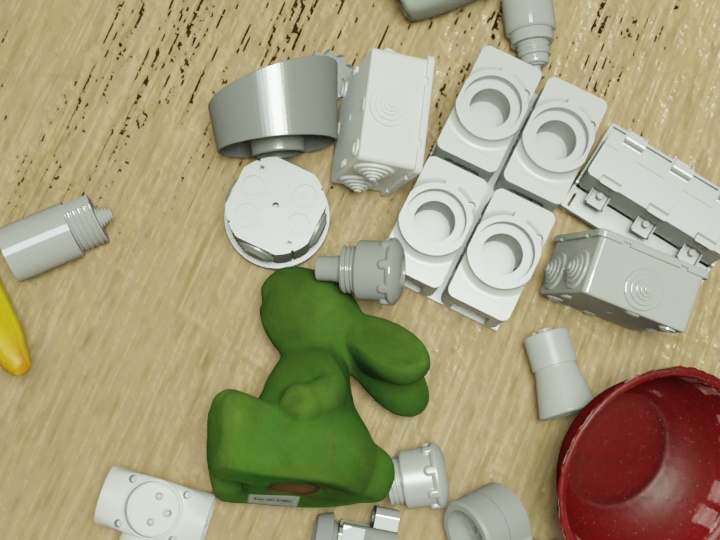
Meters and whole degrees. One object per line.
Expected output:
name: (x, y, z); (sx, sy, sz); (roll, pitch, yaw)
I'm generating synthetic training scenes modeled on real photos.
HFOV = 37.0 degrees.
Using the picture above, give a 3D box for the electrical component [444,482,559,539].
electrical component: (0.121, 0.218, 0.775); (0.074, 0.052, 0.138); (-18, 81, -32)

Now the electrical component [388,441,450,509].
electrical component: (0.033, 0.153, 0.784); (0.062, 0.048, 0.048); (-10, 81, 4)

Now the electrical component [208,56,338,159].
electrical component: (-0.062, -0.117, 0.798); (0.099, 0.099, 0.064); (-6, 87, -4)

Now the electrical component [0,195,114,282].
electrical component: (-0.223, -0.027, 0.801); (0.081, 0.043, 0.043); (-23, 82, -6)

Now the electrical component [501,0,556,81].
electrical component: (0.135, -0.188, 0.847); (0.040, 0.040, 0.078); (-6, 81, -4)

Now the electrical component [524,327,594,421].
electrical component: (0.147, 0.076, 0.804); (0.044, 0.044, 0.065); (-13, 77, -5)

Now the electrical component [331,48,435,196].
electrical component: (0.015, -0.109, 0.800); (0.048, 0.100, 0.099); (10, 80, -14)

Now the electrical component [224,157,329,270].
electrical component: (-0.063, -0.043, 0.808); (0.080, 0.051, 0.080); (0, 81, -3)

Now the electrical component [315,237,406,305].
electrical component: (0.000, 0.000, 0.757); (0.062, 0.048, 0.048); (3, 80, 10)

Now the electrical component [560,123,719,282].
electrical component: (0.227, -0.052, 0.816); (0.121, 0.063, 0.078); (32, 81, 5)

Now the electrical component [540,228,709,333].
electrical component: (0.190, 0.010, 0.787); (0.100, 0.100, 0.048); (21, 84, -11)

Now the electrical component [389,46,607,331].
electrical component: (0.099, -0.063, 0.815); (0.105, 0.060, 0.186); (26, 80, 2)

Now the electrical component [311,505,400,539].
electrical component: (-0.007, 0.205, 0.767); (0.057, 0.058, 0.078); (12, 80, -3)

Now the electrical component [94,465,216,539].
electrical component: (-0.151, 0.188, 0.767); (0.077, 0.044, 0.079); (17, 77, 0)
